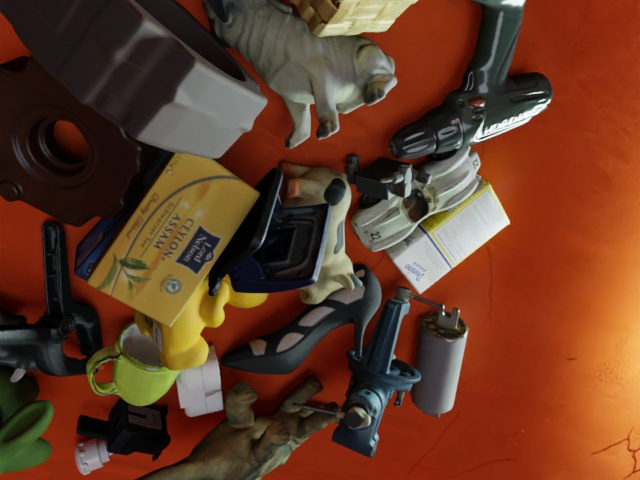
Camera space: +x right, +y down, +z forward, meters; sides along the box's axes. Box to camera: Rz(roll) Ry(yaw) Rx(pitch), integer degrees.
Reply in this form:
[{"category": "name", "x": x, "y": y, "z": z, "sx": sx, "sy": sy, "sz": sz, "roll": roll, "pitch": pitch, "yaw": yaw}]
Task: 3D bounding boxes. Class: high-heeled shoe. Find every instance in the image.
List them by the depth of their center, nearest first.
[{"category": "high-heeled shoe", "x": -0.031, "y": 0.114, "z": 0.792, "sx": 0.249, "sy": 0.145, "sz": 0.086, "roll": -9, "pitch": 146, "yaw": 16}]

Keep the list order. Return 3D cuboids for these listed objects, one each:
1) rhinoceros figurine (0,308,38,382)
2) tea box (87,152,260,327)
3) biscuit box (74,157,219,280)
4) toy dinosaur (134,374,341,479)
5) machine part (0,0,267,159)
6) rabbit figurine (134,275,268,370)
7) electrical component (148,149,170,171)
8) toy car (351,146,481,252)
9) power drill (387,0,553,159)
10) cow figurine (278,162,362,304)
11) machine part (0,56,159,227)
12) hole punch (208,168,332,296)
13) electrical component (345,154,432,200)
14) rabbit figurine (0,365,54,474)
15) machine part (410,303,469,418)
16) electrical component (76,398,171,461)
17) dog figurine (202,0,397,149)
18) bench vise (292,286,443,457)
[{"category": "rhinoceros figurine", "x": -0.418, "y": 0.112, "z": 0.624, "sx": 0.190, "sy": 0.073, "sz": 0.112, "roll": 18, "pitch": 109, "yaw": -28}, {"category": "tea box", "x": -0.152, "y": -0.009, "z": 0.561, "sx": 0.098, "sy": 0.068, "sz": 0.169, "roll": 33, "pitch": 88, "yaw": -21}, {"category": "biscuit box", "x": -0.203, "y": -0.029, "z": 0.633, "sx": 0.202, "sy": 0.059, "sz": 0.062, "roll": -46, "pitch": 124, "yaw": 8}, {"category": "toy dinosaur", "x": -0.119, "y": 0.309, "z": 0.786, "sx": 0.471, "sy": 0.105, "sz": 0.198, "roll": 6, "pitch": 125, "yaw": -46}, {"category": "machine part", "x": -0.158, "y": -0.168, "z": 0.469, "sx": 0.201, "sy": 0.201, "sz": 0.087, "roll": 47, "pitch": 106, "yaw": 11}, {"category": "rabbit figurine", "x": -0.144, "y": 0.057, "z": 0.690, "sx": 0.173, "sy": 0.122, "sz": 0.162, "roll": -12, "pitch": 117, "yaw": -33}, {"category": "electrical component", "x": -0.183, "y": -0.105, "z": 0.596, "sx": 0.094, "sy": 0.063, "sz": 0.021, "roll": -43, "pitch": 124, "yaw": 7}, {"category": "toy car", "x": 0.136, "y": -0.060, "z": 0.746, "sx": 0.202, "sy": 0.056, "sz": 0.073, "roll": -32, "pitch": 124, "yaw": -1}, {"category": "power drill", "x": 0.190, "y": -0.213, "z": 0.667, "sx": 0.232, "sy": 0.086, "sz": 0.207, "roll": -14, "pitch": 118, "yaw": -15}, {"category": "cow figurine", "x": -0.001, "y": -0.002, "z": 0.715, "sx": 0.127, "sy": 0.086, "sz": 0.194, "roll": 1, "pitch": 117, "yaw": -14}, {"category": "machine part", "x": -0.253, "y": -0.099, "z": 0.540, "sx": 0.179, "sy": 0.056, "sz": 0.179, "roll": 2, "pitch": 117, "yaw": 4}, {"category": "hole punch", "x": -0.054, "y": 0.000, "z": 0.596, "sx": 0.092, "sy": 0.142, "sz": 0.116, "roll": 28, "pitch": 144, "yaw": -26}, {"category": "electrical component", "x": 0.081, "y": -0.084, "z": 0.692, "sx": 0.078, "sy": 0.102, "sz": 0.045, "roll": -36, "pitch": 132, "yaw": -30}, {"category": "rabbit figurine", "x": -0.407, "y": 0.240, "z": 0.642, "sx": 0.159, "sy": 0.170, "sz": 0.121, "roll": 4, "pitch": 117, "yaw": -22}, {"category": "machine part", "x": 0.199, "y": 0.209, "z": 0.911, "sx": 0.079, "sy": 0.079, "sz": 0.242, "roll": -8, "pitch": 122, "yaw": -16}, {"category": "electrical component", "x": -0.277, "y": 0.261, "z": 0.763, "sx": 0.119, "sy": 0.075, "sz": 0.047, "roll": 30, "pitch": 105, "yaw": -29}, {"category": "dog figurine", "x": -0.015, "y": -0.220, "z": 0.584, "sx": 0.172, "sy": 0.121, "sz": 0.190, "roll": -43, "pitch": 111, "yaw": -34}, {"category": "bench vise", "x": 0.087, "y": 0.186, "z": 0.805, "sx": 0.223, "sy": 0.129, "sz": 0.240, "roll": 11, "pitch": 97, "yaw": -62}]
